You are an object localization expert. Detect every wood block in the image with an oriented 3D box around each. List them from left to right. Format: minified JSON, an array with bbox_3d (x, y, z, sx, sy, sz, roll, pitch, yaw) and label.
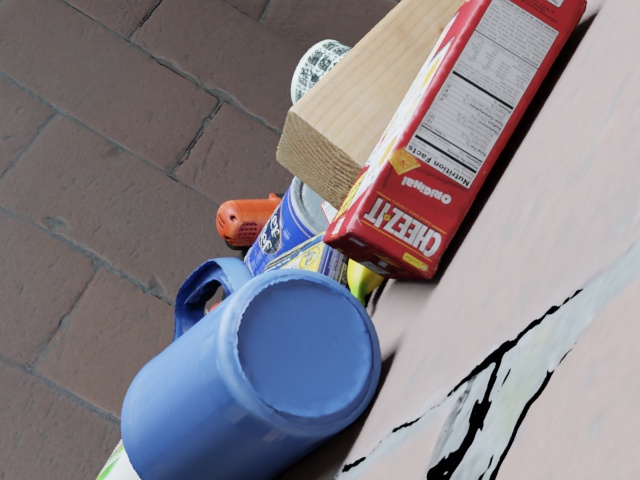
[{"bbox_3d":[0.065,-0.128,0.919,0.205,0.090,0.091,-47,-8,-23],"label":"wood block"}]

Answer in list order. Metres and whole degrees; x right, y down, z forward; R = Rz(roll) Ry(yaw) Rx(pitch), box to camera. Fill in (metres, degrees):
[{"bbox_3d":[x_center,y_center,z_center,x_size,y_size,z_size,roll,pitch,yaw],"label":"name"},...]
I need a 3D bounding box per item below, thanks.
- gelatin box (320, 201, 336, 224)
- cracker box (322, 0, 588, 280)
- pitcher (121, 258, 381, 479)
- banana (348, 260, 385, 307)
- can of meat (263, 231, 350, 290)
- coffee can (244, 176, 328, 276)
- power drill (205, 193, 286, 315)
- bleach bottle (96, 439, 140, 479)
[{"bbox_3d":[0.043,-0.029,0.967,0.073,0.030,0.089,-41,25,10],"label":"gelatin box"},{"bbox_3d":[0.089,-0.077,0.752,0.213,0.072,0.164,-60,3,-4],"label":"cracker box"},{"bbox_3d":[-0.054,0.097,0.748,0.144,0.149,0.243,-54,4,-30],"label":"pitcher"},{"bbox_3d":[0.073,-0.030,0.869,0.198,0.037,0.070,-60,23,-5],"label":"banana"},{"bbox_3d":[-0.013,0.049,0.904,0.102,0.057,0.084,-29,29,34],"label":"can of meat"},{"bbox_3d":[-0.007,0.001,1.093,0.140,0.103,0.102,-55,6,47],"label":"coffee can"},{"bbox_3d":[-0.047,0.031,1.237,0.057,0.184,0.188,54,136,47],"label":"power drill"},{"bbox_3d":[-0.171,0.210,1.037,0.103,0.068,0.250,-50,9,21],"label":"bleach bottle"}]
